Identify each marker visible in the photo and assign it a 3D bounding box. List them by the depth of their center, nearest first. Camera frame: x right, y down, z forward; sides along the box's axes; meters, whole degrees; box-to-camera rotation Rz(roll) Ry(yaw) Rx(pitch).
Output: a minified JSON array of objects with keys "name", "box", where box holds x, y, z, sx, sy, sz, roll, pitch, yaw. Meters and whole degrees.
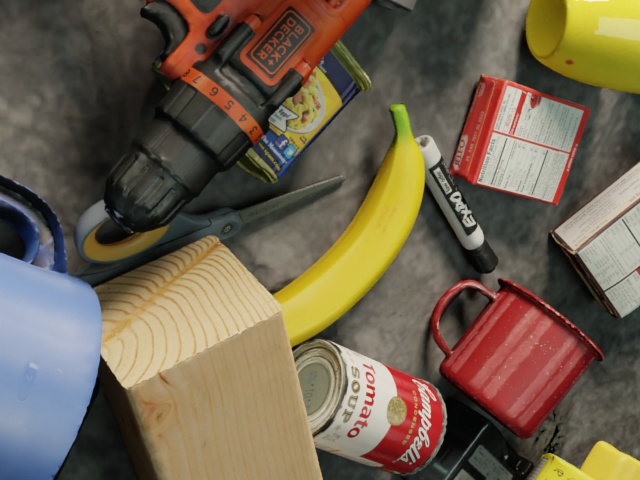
[{"name":"marker","box":[0.093,-0.021,0.735,0.020,0.020,0.121,-43,123,-14]}]

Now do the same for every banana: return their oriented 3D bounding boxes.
[{"name":"banana","box":[0.011,0.008,0.684,0.069,0.037,0.198,38,84,-22]}]

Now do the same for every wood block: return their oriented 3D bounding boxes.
[{"name":"wood block","box":[-0.061,0.115,0.614,0.090,0.090,0.206,-25,128,-18]}]

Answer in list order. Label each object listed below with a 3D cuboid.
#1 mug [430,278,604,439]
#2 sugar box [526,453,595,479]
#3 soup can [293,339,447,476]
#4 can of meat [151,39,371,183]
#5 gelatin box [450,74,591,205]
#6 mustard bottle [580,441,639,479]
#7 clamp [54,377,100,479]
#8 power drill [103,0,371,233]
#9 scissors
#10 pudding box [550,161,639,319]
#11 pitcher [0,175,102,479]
[{"name":"mug","box":[0.130,0.079,0.758,0.117,0.093,0.081,40,87,-4]},{"name":"sugar box","box":[0.143,0.246,0.811,0.176,0.048,0.093,-57,167,-6]},{"name":"soup can","box":[0.026,0.111,0.702,0.102,0.069,0.068,27,90,-39]},{"name":"can of meat","box":[-0.034,-0.094,0.608,0.084,0.058,0.102,-48,124,-8]},{"name":"gelatin box","box":[0.139,-0.069,0.743,0.089,0.030,0.073,11,101,-34]},{"name":"mustard bottle","box":[0.217,0.267,0.885,0.096,0.058,0.191,34,86,-40]},{"name":"clamp","box":[-0.179,0.178,0.585,0.209,0.036,0.164,-24,110,-43]},{"name":"power drill","box":[-0.090,-0.122,0.526,0.187,0.057,0.184,43,81,-14]},{"name":"scissors","box":[-0.064,-0.018,0.619,0.201,0.016,0.096,-32,149,-20]},{"name":"pudding box","box":[0.244,-0.006,0.809,0.113,0.039,0.090,-40,123,3]},{"name":"pitcher","box":[-0.231,0.028,0.490,0.242,0.149,0.145,28,105,-32]}]
